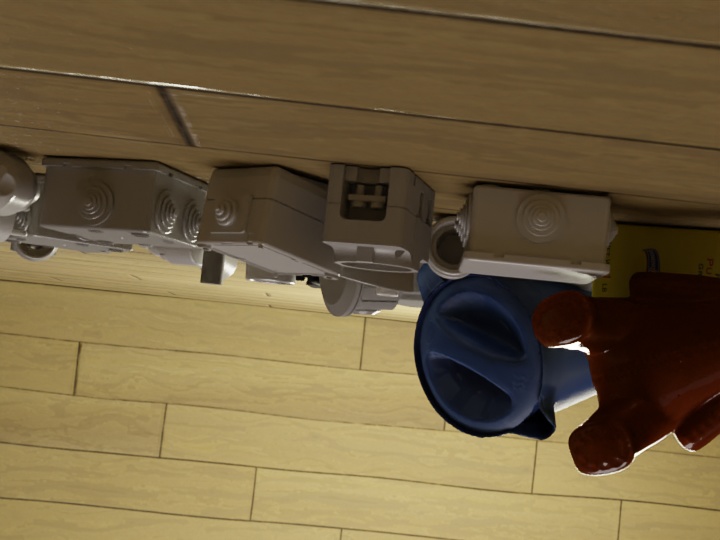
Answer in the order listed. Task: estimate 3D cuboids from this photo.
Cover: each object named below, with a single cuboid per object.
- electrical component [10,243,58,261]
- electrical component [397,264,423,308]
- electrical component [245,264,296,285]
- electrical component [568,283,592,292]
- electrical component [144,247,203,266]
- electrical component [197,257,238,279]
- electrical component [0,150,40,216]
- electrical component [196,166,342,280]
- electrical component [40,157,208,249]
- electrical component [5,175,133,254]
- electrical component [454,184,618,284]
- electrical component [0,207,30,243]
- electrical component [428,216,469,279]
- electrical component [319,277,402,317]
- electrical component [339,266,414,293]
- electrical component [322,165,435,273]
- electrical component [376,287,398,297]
[{"bbox_3d":[-0.339,-0.034,1.122,0.066,0.048,0.055,8,-178,-20],"label":"electrical component"},{"bbox_3d":[0.070,0.006,1.037,0.109,0.056,0.109,3,174,32],"label":"electrical component"},{"bbox_3d":[-0.087,-0.011,1.075,0.055,0.047,0.055,6,175,0],"label":"electrical component"},{"bbox_3d":[0.175,-0.006,0.874,0.046,0.040,0.040,12,174,-16],"label":"electrical component"},{"bbox_3d":[-0.181,-0.025,1.062,0.078,0.040,0.040,3,175,27],"label":"electrical component"},{"bbox_3d":[-0.161,-0.016,1.157,0.044,0.044,0.065,5,171,11],"label":"electrical component"},{"bbox_3d":[-0.240,-0.057,0.726,0.043,0.043,0.062,5,176,14],"label":"electrical component"},{"bbox_3d":[-0.059,-0.035,0.704,0.062,0.061,0.096,2,166,39],"label":"electrical component"},{"bbox_3d":[-0.163,-0.045,0.750,0.100,0.048,0.100,4,175,17],"label":"electrical component"},{"bbox_3d":[-0.235,-0.042,0.867,0.100,0.048,0.100,9,174,-36],"label":"electrical component"},{"bbox_3d":[0.111,-0.022,0.689,0.100,0.048,0.099,5,175,4],"label":"electrical component"},{"bbox_3d":[-0.273,-0.040,0.766,0.044,0.077,0.079,1,174,45],"label":"electrical component"},{"bbox_3d":[0.072,-0.016,0.829,0.045,0.045,0.055,5,176,4],"label":"electrical component"},{"bbox_3d":[0.000,0.000,0.914,0.051,0.080,0.080,2,177,-25],"label":"electrical component"},{"bbox_3d":[-0.007,-0.018,0.787,0.099,0.064,0.099,6,175,0],"label":"electrical component"},{"bbox_3d":[0.013,-0.029,0.677,0.050,0.055,0.089,4,175,16],"label":"electrical component"},{"bbox_3d":[0.024,-0.010,0.852,0.043,0.062,0.043,6,175,0],"label":"electrical component"}]
